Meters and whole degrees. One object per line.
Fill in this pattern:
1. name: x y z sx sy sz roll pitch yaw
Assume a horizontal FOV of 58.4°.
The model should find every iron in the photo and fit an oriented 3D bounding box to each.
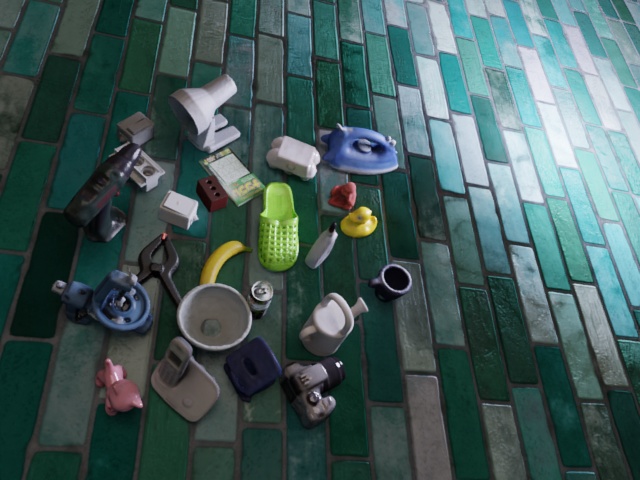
1. iron: 0.138 -0.281 1.719 0.259 0.141 0.118 6 56 -16

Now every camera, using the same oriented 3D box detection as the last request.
1. camera: 0.000 0.327 1.290 0.137 0.100 0.143 -20 66 -30

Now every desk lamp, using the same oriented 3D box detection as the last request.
1. desk lamp: -0.308 -0.343 1.554 0.118 0.213 0.204 44 55 12

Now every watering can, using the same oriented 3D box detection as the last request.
1. watering can: 0.032 0.185 1.337 0.101 0.194 0.173 39 54 8

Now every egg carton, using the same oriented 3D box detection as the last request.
1. egg carton: -0.077 -0.236 1.656 0.150 0.069 0.107 20 53 -6

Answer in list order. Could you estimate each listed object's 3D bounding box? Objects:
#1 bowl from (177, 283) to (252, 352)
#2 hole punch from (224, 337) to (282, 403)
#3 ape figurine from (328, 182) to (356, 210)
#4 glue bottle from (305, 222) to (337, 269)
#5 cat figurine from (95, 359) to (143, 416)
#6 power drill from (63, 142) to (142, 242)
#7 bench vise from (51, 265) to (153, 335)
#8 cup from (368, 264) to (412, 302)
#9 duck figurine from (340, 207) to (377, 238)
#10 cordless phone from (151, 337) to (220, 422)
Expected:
1. bowl: -0.244 0.188 1.311 0.168 0.074 0.167 10 55 -14
2. hole punch: -0.150 0.287 1.269 0.101 0.091 0.108 -24 68 -31
3. ape figurine: 0.073 -0.131 1.626 0.076 0.092 0.077 -23 68 -30
4. glue bottle: 0.013 0.005 1.464 0.037 0.173 0.078 41 54 10
5. cat figurine: -0.405 0.298 1.153 0.067 0.117 0.127 -20 66 -29
6. power drill: -0.494 -0.097 1.326 0.075 0.208 0.230 30 53 2
7. bench vise: -0.450 0.125 1.188 0.208 0.219 0.121 2 57 -18
8. cup: 0.169 0.124 1.490 0.118 0.095 0.091 -6 60 -23
9. duck figurine: 0.116 -0.058 1.597 0.105 0.086 0.077 -4 59 -22
10. cordless phone: -0.269 0.280 1.172 0.147 0.185 0.094 38 54 8
